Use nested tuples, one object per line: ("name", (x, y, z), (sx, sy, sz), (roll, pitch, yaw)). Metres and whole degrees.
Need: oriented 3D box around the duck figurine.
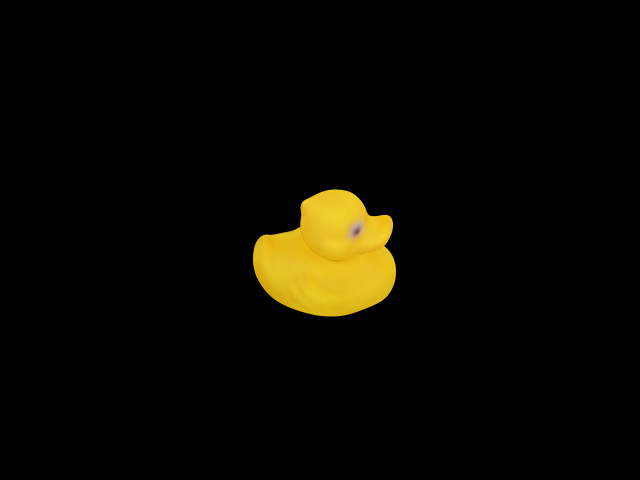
("duck figurine", (0.004, 0.001, 0.400), (0.104, 0.086, 0.077), (2, 50, 2))
